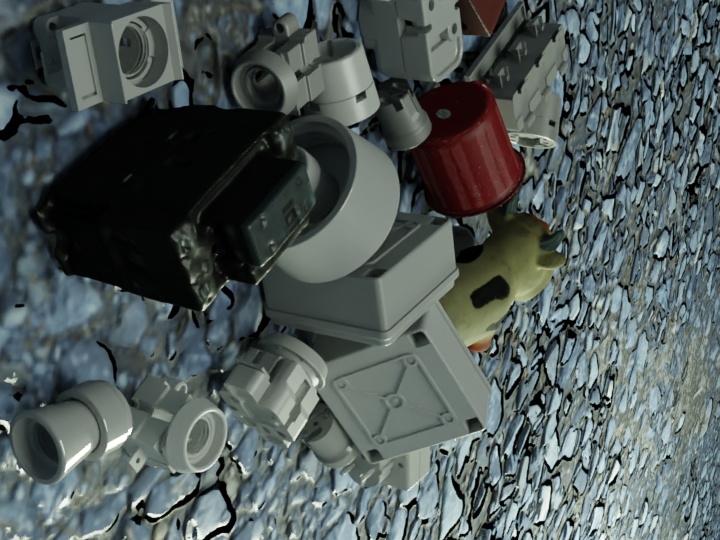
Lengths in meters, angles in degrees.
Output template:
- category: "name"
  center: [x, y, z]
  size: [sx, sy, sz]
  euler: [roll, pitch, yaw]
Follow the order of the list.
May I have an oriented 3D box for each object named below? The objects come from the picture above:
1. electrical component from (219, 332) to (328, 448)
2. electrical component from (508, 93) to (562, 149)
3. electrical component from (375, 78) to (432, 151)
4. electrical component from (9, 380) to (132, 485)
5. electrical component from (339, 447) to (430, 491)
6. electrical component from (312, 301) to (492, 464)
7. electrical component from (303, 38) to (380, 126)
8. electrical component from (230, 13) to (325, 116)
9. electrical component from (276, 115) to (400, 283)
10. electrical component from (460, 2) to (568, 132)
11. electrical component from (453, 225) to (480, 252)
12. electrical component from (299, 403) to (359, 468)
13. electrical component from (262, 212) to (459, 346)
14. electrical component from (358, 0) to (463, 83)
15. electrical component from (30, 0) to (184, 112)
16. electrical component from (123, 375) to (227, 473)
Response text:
- category: "electrical component"
  center: [-0.059, 0.082, 0.772]
  size: [0.057, 0.058, 0.078]
  euler: [-57, 143, -26]
- category: "electrical component"
  center: [0.173, -0.151, 1.073]
  size: [0.055, 0.055, 0.047]
  euler: [20, 79, -59]
- category: "electrical component"
  center: [0.032, -0.126, 0.866]
  size: [0.040, 0.040, 0.046]
  euler: [-59, 139, -28]
- category: "electrical component"
  center: [-0.164, 0.091, 0.615]
  size: [0.055, 0.045, 0.045]
  euler: [-27, 123, -53]
- category: "electrical component"
  center: [0.013, 0.158, 0.908]
  size: [0.077, 0.066, 0.047]
  euler: [-28, 123, -52]
- category: "electrical component"
  center: [0.031, 0.085, 0.838]
  size: [0.108, 0.109, 0.056]
  euler: [57, 26, -25]
- category: "electrical component"
  center: [-0.018, -0.134, 0.768]
  size: [0.055, 0.055, 0.047]
  euler: [-47, 133, -41]
- category: "electrical component"
  center: [-0.055, -0.130, 0.717]
  size: [0.055, 0.048, 0.066]
  euler: [-52, 141, -48]
- category: "electrical component"
  center: [-0.035, -0.052, 0.721]
  size: [0.060, 0.108, 0.108]
  euler: [36, 70, -50]
- category: "electrical component"
  center: [0.145, -0.183, 1.006]
  size: [0.121, 0.063, 0.078]
  euler: [-55, 142, -33]
- category: "electrical component"
  center: [0.100, -0.004, 1.016]
  size: [0.081, 0.043, 0.043]
  euler: [47, 60, -54]
- category: "electrical component"
  center: [-0.026, 0.132, 0.862]
  size: [0.046, 0.040, 0.040]
  euler: [51, 57, -47]
- category: "electrical component"
  center: [0.000, 0.000, 0.791]
  size: [0.109, 0.109, 0.056]
  euler: [-39, 129, -47]
- category: "electrical component"
  center: [0.038, -0.197, 0.831]
  size: [0.053, 0.059, 0.095]
  euler: [-46, 137, -41]
- category: "electrical component"
  center: [-0.135, -0.118, 0.571]
  size: [0.081, 0.064, 0.042]
  euler: [-37, 131, -47]
- category: "electrical component"
  center: [-0.119, 0.101, 0.683]
  size: [0.066, 0.055, 0.048]
  euler: [-57, 143, -31]
